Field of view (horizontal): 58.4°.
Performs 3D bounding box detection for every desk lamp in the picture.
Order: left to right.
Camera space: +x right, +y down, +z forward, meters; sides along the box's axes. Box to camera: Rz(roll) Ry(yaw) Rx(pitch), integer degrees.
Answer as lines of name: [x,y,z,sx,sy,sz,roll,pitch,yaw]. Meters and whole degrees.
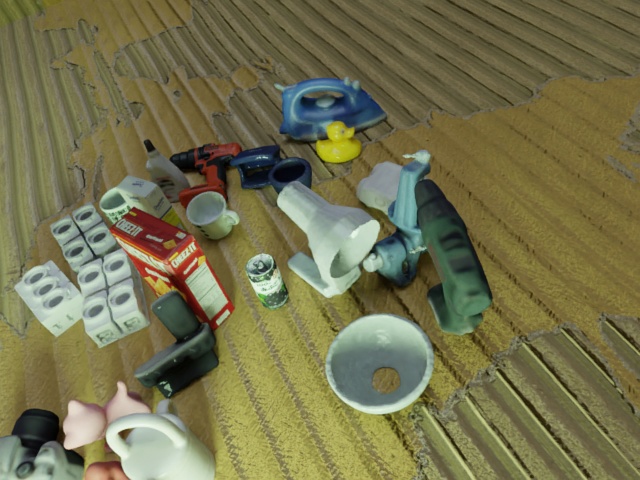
desk lamp: [0.009,0.004,1.001,0.118,0.214,0.202,-41,50,-20]

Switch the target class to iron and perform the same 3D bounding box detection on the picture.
iron: [0.021,-0.327,1.352,0.258,0.142,0.118,-7,47,11]

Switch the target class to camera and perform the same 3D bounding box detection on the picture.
camera: [-0.459,0.339,0.917,0.143,0.101,0.136,-9,47,9]

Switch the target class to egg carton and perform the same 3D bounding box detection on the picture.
egg carton: [0.150,-0.096,1.149,0.149,0.069,0.107,25,60,34]

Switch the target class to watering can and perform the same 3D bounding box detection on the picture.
watering can: [-0.226,0.305,0.810,0.101,0.194,0.172,-29,47,-9]

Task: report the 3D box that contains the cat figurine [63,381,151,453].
cat figurine: [-0.354,0.283,0.923,0.067,0.118,0.128,27,61,35]

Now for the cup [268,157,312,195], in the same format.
cup: [-0.050,-0.104,1.201,0.091,0.095,0.117,-18,46,1]

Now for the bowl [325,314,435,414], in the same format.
bowl: [0.096,0.202,0.888,0.167,0.075,0.167,-9,47,10]

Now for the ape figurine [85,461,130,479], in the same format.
ape figurine: [-0.322,0.363,0.858,0.077,0.092,0.076,-6,47,12]

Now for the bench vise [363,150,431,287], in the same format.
bench vise: [0.159,-0.032,0.982,0.121,0.220,0.208,14,54,28]

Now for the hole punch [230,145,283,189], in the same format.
hole punch: [-0.145,-0.181,1.304,0.108,0.091,0.101,-9,47,10]

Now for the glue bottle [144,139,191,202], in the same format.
glue bottle: [-0.355,-0.158,1.291,0.078,0.173,0.037,-12,46,7]

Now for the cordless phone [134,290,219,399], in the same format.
cordless phone: [-0.260,0.165,0.956,0.148,0.185,0.093,-36,48,-16]

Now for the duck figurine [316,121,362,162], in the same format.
duck figurine: [0.037,-0.229,1.294,0.104,0.086,0.077,-5,48,13]

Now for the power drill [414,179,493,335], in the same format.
power drill: [0.205,0.043,0.907,0.075,0.209,0.229,-18,46,1]
